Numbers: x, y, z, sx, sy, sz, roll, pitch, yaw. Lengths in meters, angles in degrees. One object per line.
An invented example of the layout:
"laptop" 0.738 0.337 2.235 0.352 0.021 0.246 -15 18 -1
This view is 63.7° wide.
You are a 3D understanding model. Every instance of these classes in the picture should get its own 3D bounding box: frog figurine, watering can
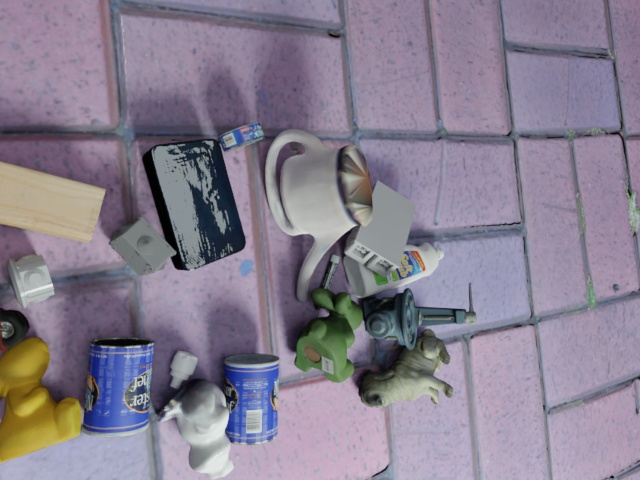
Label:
"frog figurine" -0.196 0.326 0.895 0.159 0.135 0.125 42 39 1
"watering can" 0.003 -0.051 1.004 0.105 0.223 0.346 -24 104 -58
